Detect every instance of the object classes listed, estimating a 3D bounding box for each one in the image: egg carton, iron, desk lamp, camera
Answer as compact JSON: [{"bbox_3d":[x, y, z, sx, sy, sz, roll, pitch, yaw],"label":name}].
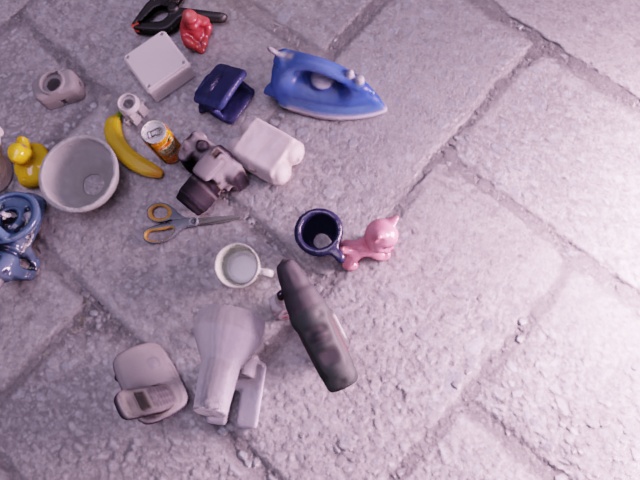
[{"bbox_3d":[-0.111,-0.180,1.167,0.150,0.069,0.107,30,80,12],"label":"egg carton"},{"bbox_3d":[0.013,-0.324,1.155,0.258,0.141,0.119,16,78,9],"label":"iron"},{"bbox_3d":[-0.156,0.225,0.993,0.118,0.213,0.203,5,76,7],"label":"desk lamp"},{"bbox_3d":[-0.237,-0.130,1.150,0.143,0.101,0.137,38,82,13],"label":"camera"}]

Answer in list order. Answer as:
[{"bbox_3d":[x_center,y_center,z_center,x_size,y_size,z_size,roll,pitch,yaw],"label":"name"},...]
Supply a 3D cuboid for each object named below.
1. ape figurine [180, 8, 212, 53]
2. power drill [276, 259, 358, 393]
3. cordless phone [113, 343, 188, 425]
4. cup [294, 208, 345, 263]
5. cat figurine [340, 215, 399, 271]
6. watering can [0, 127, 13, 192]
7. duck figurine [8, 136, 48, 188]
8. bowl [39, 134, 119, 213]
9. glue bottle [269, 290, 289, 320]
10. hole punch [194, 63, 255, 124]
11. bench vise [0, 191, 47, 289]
[{"bbox_3d":[-0.275,-0.464,1.243,0.078,0.092,0.076,-35,75,-4],"label":"ape figurine"},{"bbox_3d":[-0.005,0.153,1.000,0.075,0.208,0.229,-28,75,-2],"label":"power drill"},{"bbox_3d":[-0.321,0.254,1.016,0.094,0.185,0.147,-34,75,-4],"label":"cordless phone"},{"bbox_3d":[0.010,0.004,1.096,0.092,0.095,0.117,-40,76,-5],"label":"cup"},{"bbox_3d":[0.094,0.003,1.076,0.128,0.118,0.067,-19,75,0],"label":"cat figurine"},{"bbox_3d":[-0.720,-0.173,1.157,0.100,0.194,0.173,30,80,12],"label":"watering can"},{"bbox_3d":[-0.619,-0.167,1.203,0.077,0.086,0.104,-3,75,5],"label":"duck figurine"},{"bbox_3d":[-0.485,-0.128,1.186,0.167,0.075,0.167,-1,76,5],"label":"bowl"},{"bbox_3d":[-0.059,0.110,1.034,0.078,0.173,0.037,-25,75,-1],"label":"glue bottle"},{"bbox_3d":[-0.208,-0.313,1.199,0.101,0.091,0.109,30,80,12],"label":"hole punch"},{"bbox_3d":[-0.603,-0.014,1.093,0.121,0.220,0.207,-13,75,2],"label":"bench vise"}]
